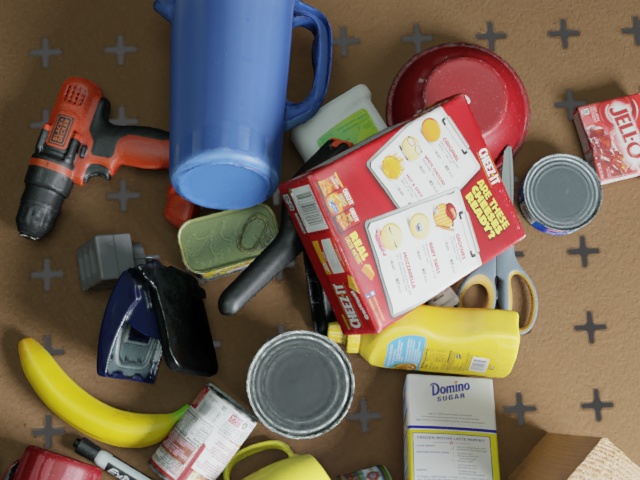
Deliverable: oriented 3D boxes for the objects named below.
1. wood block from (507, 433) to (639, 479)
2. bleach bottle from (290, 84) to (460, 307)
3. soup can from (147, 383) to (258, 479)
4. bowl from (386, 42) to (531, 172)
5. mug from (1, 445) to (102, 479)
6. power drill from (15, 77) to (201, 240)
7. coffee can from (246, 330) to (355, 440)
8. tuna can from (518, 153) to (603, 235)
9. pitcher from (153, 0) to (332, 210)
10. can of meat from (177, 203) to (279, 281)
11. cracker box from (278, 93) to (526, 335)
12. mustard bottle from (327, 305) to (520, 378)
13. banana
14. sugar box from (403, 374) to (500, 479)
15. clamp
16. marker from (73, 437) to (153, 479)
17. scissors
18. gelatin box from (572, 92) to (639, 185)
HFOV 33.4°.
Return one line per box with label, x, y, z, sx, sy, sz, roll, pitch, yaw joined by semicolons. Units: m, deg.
wood block;0.248;0.248;1.022;0.090;0.206;0.091;41;82;5
bleach bottle;0.074;-0.036;1.140;0.102;0.068;0.251;-33;85;-7
soup can;-0.119;0.206;1.090;0.068;0.068;0.102;36;83;4
bowl;0.154;-0.147;1.163;0.162;0.055;0.162;0;81;-1
mug;-0.279;0.255;1.077;0.117;0.093;0.081;7;72;37
power drill;-0.217;-0.068;1.139;0.187;0.057;0.184;17;81;1
coffee can;-0.020;0.147;1.067;0.103;0.140;0.103;0;80;-1
tuna can;0.260;-0.049;1.159;0.086;0.034;0.086;0;80;-1
pitcher;-0.082;-0.157;1.086;0.149;0.144;0.243;-18;57;30
can of meat;-0.093;0.004;1.116;0.102;0.084;0.057;-16;81;-4
cracker box;0.083;-0.027;1.051;0.213;0.072;0.164;-30;100;-31
mustard bottle;0.103;0.101;1.099;0.191;0.096;0.058;4;59;0
banana;-0.236;0.169;1.113;0.198;0.037;0.069;23;60;1
sugar box;0.131;0.221;1.069;0.093;0.048;0.176;4;49;0
clamp;-0.007;0.001;1.082;0.036;0.164;0.210;20;83;41
marker;-0.203;0.241;1.107;0.121;0.020;0.020;31;81;4
scissors;0.181;0.006;1.148;0.096;0.016;0.202;-12;87;1
gelatin box;0.326;-0.111;1.172;0.073;0.030;0.089;-13;81;-3
